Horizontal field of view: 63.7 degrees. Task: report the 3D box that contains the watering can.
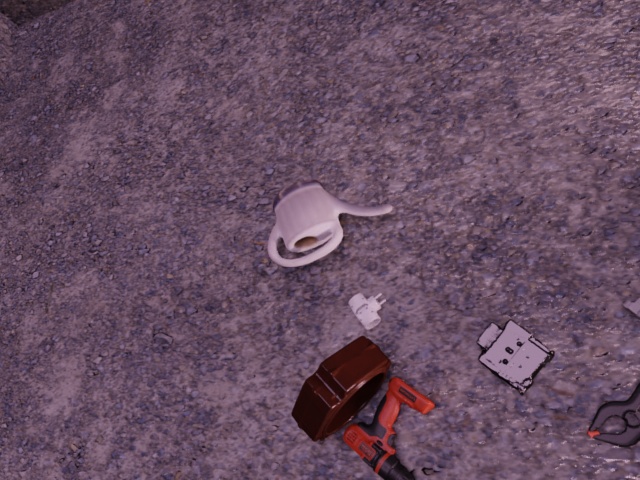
[{"bbox_3d":[0.004,-0.068,1.352,0.346,0.102,0.229,-29,59,11],"label":"watering can"}]
